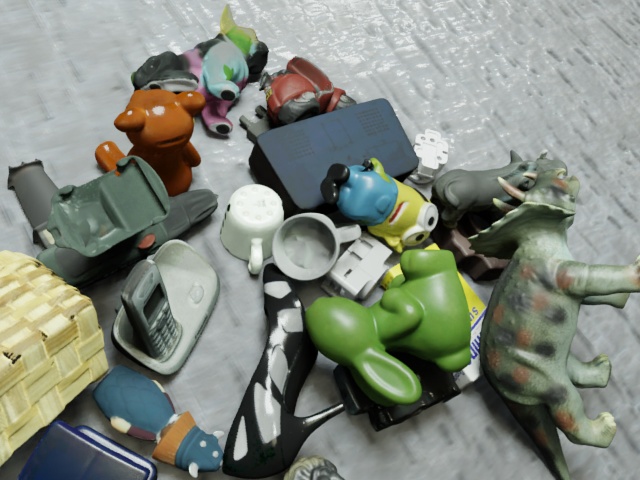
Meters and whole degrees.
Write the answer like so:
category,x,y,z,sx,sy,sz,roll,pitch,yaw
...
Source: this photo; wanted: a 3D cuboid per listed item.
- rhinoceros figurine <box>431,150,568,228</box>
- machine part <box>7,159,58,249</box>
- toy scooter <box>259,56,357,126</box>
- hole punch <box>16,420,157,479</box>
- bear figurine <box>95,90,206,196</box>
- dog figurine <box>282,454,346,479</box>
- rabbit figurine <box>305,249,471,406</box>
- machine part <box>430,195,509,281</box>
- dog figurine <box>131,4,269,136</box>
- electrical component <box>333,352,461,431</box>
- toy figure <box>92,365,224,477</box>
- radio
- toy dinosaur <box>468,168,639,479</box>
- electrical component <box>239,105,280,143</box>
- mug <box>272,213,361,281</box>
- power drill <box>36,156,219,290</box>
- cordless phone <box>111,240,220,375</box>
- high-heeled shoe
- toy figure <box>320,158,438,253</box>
category,x,y,z,sx,sy,sz,roll,pitch,yaw
rhinoceros figurine,0.247,-0.077,0.744,0.190,0.112,0.073,-8,61,-12
machine part,-0.345,-0.043,0.685,0.084,0.039,0.139,-38,76,-22
toy scooter,-0.032,-0.236,0.846,0.135,0.075,0.184,50,39,14
hole punch,-0.229,0.243,0.510,0.142,0.092,0.116,28,60,0
bear figurine,-0.216,-0.131,0.676,0.120,0.195,0.132,-29,69,-24
dog figurine,-0.016,0.328,0.516,0.172,0.121,0.191,-22,52,-28
rabbit figurine,0.071,0.103,0.599,0.170,0.121,0.159,-8,73,-9
machine part,0.245,-0.022,0.810,0.179,0.056,0.179,7,58,-11
dog figurine,-0.178,-0.272,0.829,0.192,0.108,0.219,6,54,-8
electrical component,0.086,0.162,0.655,0.134,0.058,0.115,-16,62,-23
toy figure,-0.168,0.195,0.571,0.154,0.057,0.064,38,64,4
radio,0.025,-0.116,0.791,0.230,0.073,0.131,-23,78,-24
toy dinosaur,0.256,0.108,0.635,0.192,0.131,0.404,12,93,20
electrical component,-0.079,-0.170,0.837,0.094,0.021,0.063,42,58,13
mug,-0.001,-0.002,0.694,0.110,0.107,0.080,-21,95,8
power drill,-0.211,-0.024,0.607,0.232,0.207,0.086,-30,93,-19
cordless phone,-0.171,0.050,0.583,0.089,0.184,0.146,21,57,4
high-heeled shoe,-0.070,0.143,0.624,0.145,0.086,0.249,-23,50,-7
toy figure,0.083,-0.054,0.721,0.180,0.082,0.089,21,42,-30
